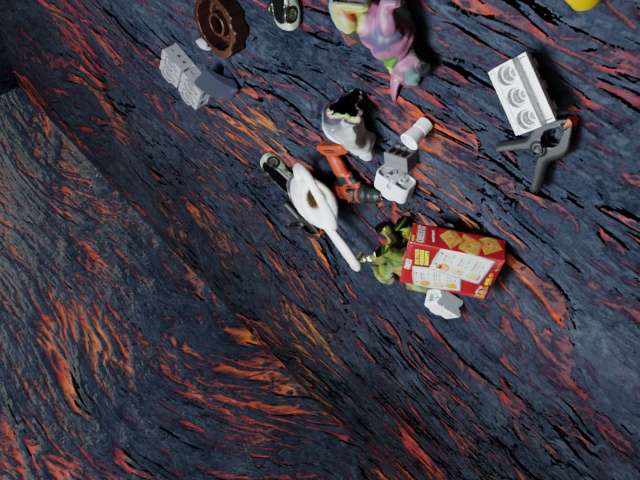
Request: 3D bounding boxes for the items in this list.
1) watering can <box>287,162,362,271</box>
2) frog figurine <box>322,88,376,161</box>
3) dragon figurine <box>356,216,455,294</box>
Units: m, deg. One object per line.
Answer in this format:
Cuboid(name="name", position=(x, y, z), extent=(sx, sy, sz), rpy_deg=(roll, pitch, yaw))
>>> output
Cuboid(name="watering can", position=(0.005, -0.075, 1.481), extent=(0.343, 0.104, 0.227), rpy_deg=(62, 173, -21))
Cuboid(name="frog figurine", position=(0.070, -0.260, 1.236), extent=(0.156, 0.123, 0.140), rpy_deg=(74, 176, -51))
Cuboid(name="dragon figurine", position=(0.259, 0.061, 1.395), extent=(0.240, 0.124, 0.408), rpy_deg=(42, 153, -24))
